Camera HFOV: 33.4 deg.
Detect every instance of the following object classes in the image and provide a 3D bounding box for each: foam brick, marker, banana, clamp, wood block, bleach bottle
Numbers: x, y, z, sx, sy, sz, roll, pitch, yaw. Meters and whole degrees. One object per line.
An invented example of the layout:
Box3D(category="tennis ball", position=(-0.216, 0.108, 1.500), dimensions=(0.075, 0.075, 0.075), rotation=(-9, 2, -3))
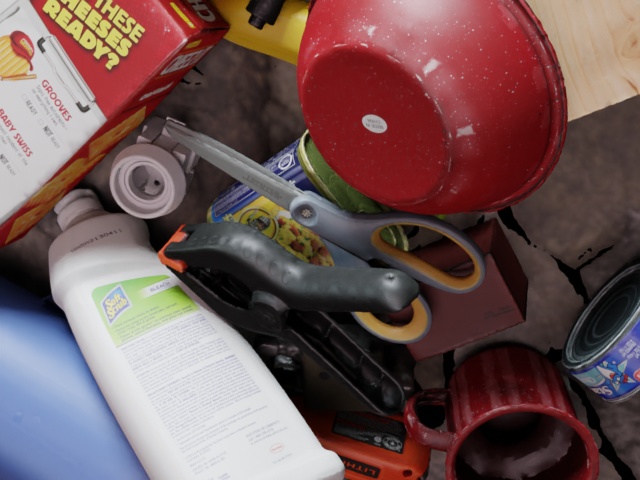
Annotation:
Box3D(category="foam brick", position=(0.085, 0.032, 0.668), dimensions=(0.078, 0.051, 0.053), rotation=(-23, 109, 21))
Box3D(category="marker", position=(-0.007, -0.172, 0.591), dimensions=(0.020, 0.020, 0.121), rotation=(30, 101, -3))
Box3D(category="banana", position=(0.021, -0.091, 0.632), dimensions=(0.197, 0.037, 0.070), rotation=(40, 117, -8))
Box3D(category="clamp", position=(-0.016, 0.042, 0.631), dimensions=(0.172, 0.039, 0.120), rotation=(20, 135, 28))
Box3D(category="wood block", position=(0.099, -0.169, 0.548), dimensions=(0.091, 0.090, 0.206), rotation=(-21, 109, 21))
Box3D(category="bleach bottle", position=(-0.092, 0.068, 0.668), dimensions=(0.251, 0.102, 0.068), rotation=(56, 151, 22))

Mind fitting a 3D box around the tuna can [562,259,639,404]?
Box3D(category="tuna can", position=(0.184, 0.053, 0.637), dimensions=(0.033, 0.086, 0.086), rotation=(37, 117, -4))

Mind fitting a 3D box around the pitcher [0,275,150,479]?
Box3D(category="pitcher", position=(-0.173, 0.104, 0.727), dimensions=(0.243, 0.149, 0.145), rotation=(32, 133, 0))

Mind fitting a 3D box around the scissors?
Box3D(category="scissors", position=(-0.004, 0.001, 0.627), dimensions=(0.202, 0.016, 0.096), rotation=(18, 121, 6))

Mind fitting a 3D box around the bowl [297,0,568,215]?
Box3D(category="bowl", position=(0.042, -0.070, 0.548), dimensions=(0.162, 0.055, 0.162), rotation=(26, 138, 26))

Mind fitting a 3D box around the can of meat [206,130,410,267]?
Box3D(category="can of meat", position=(-0.008, -0.007, 0.667), dimensions=(0.084, 0.057, 0.102), rotation=(-32, 105, 25))

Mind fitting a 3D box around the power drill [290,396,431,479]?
Box3D(category="power drill", position=(-0.008, 0.198, 0.766), dimensions=(0.184, 0.057, 0.188), rotation=(15, 120, 1))

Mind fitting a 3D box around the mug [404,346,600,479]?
Box3D(category="mug", position=(0.111, 0.119, 0.678), dimensions=(0.117, 0.081, 0.093), rotation=(7, 116, -2))

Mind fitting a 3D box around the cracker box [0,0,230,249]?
Box3D(category="cracker box", position=(-0.184, -0.115, 0.637), dimensions=(0.214, 0.072, 0.164), rotation=(-40, 91, 25))
